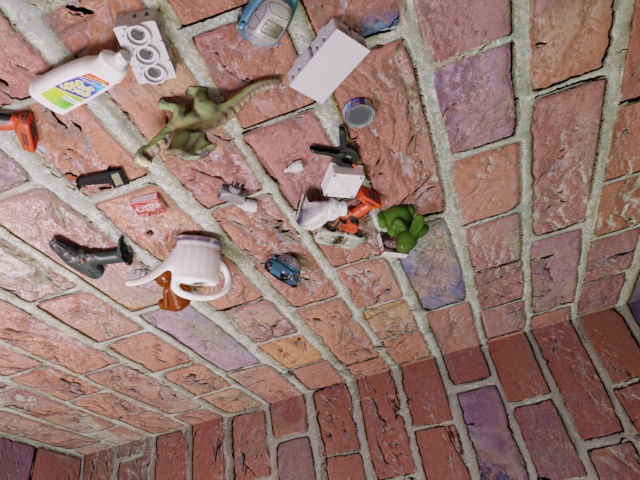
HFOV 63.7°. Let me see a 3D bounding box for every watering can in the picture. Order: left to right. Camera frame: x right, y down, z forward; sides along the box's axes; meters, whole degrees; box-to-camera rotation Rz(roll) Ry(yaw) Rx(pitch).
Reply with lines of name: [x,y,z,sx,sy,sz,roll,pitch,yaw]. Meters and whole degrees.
watering can: [-0.450,0.081,1.706,0.346,0.228,0.102,12,155,-28]

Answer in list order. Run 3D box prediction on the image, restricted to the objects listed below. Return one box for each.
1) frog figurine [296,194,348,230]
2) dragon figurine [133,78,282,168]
frog figurine: [0.005,-0.084,1.660,0.159,0.125,0.134,14,147,-6]
dragon figurine: [-0.281,-0.273,1.259,0.409,0.249,0.119,-17,138,11]
